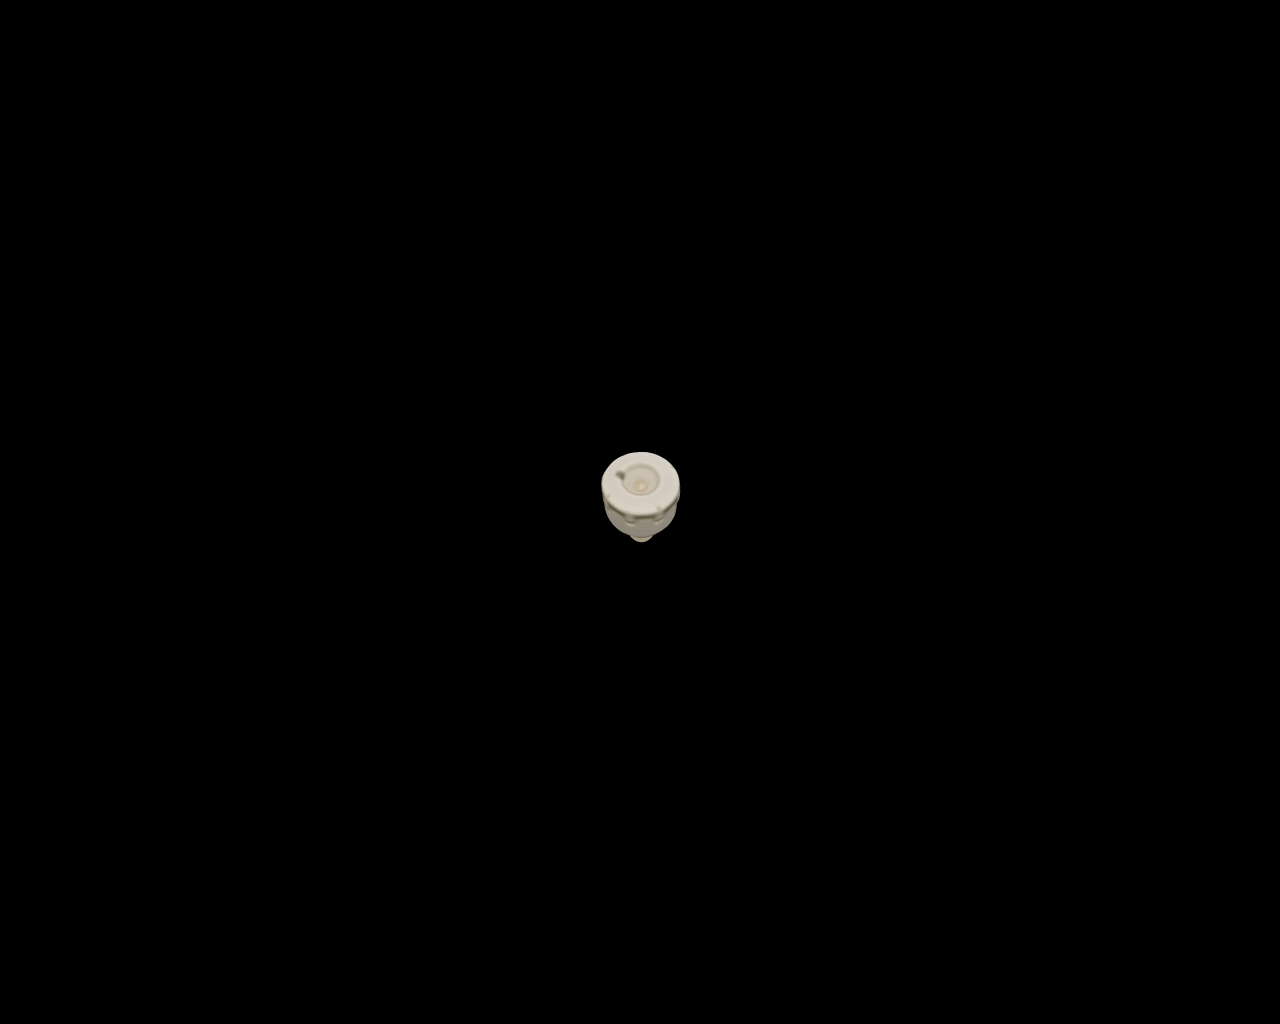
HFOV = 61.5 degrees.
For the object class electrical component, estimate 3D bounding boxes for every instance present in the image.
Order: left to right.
[{"bbox_3d":[0.001,-0.003,0.650,0.048,0.048,0.062,0,-33,0],"label":"electrical component"}]
